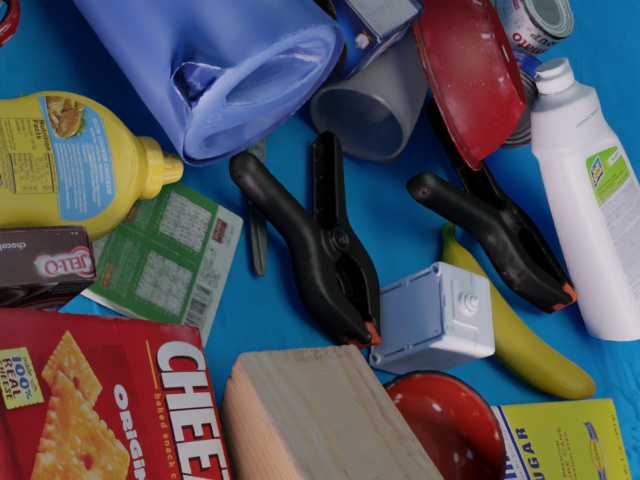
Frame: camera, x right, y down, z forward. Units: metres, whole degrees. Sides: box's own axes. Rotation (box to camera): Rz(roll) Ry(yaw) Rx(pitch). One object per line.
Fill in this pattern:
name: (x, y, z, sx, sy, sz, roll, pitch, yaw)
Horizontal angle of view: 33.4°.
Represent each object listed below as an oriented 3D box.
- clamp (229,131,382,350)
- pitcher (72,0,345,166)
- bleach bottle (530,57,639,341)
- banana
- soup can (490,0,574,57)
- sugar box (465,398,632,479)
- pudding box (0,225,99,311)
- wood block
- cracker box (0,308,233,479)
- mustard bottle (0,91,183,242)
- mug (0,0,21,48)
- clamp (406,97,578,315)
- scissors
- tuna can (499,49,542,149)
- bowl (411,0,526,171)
clamp: (-0.005, 0.001, 0.781, 0.120, 0.039, 0.171, -9, 77, -45)
pitcher: (-0.101, -0.179, 0.721, 0.144, 0.149, 0.243, -34, 77, -20)
bleach bottle: (0.239, -0.041, 0.923, 0.102, 0.068, 0.251, -41, 118, -39)
banana: (0.160, 0.072, 0.883, 0.198, 0.037, 0.069, 50, 49, -9)
soup can: (0.171, -0.189, 0.969, 0.068, 0.102, 0.068, 17, 60, -32)
sugar box: (0.169, 0.176, 0.837, 0.175, 0.048, 0.093, 3, 68, -38)
pudding box: (-0.194, 0.026, 0.594, 0.113, 0.090, 0.039, -2, 69, -38)
wood block: (0.017, 0.165, 0.623, 0.090, 0.091, 0.206, -1, 38, -30)
cracker box: (-0.126, 0.124, 0.558, 0.213, 0.072, 0.164, 15, 58, -62)
mustard bottle: (-0.169, -0.043, 0.645, 0.191, 0.058, 0.096, -4, 74, -38)
mug: (-0.235, -0.139, 0.631, 0.117, 0.093, 0.081, 8, 52, 5)
clamp: (0.147, -0.024, 0.908, 0.210, 0.036, 0.164, 44, 31, -23)
scissors: (-0.064, -0.078, 0.791, 0.096, 0.016, 0.201, 27, 55, -28)
tuna can: (0.166, -0.126, 0.948, 0.086, 0.086, 0.033, 48, 47, -10)
bowl: (0.123, -0.139, 0.850, 0.162, 0.055, 0.162, 55, 24, -40)
